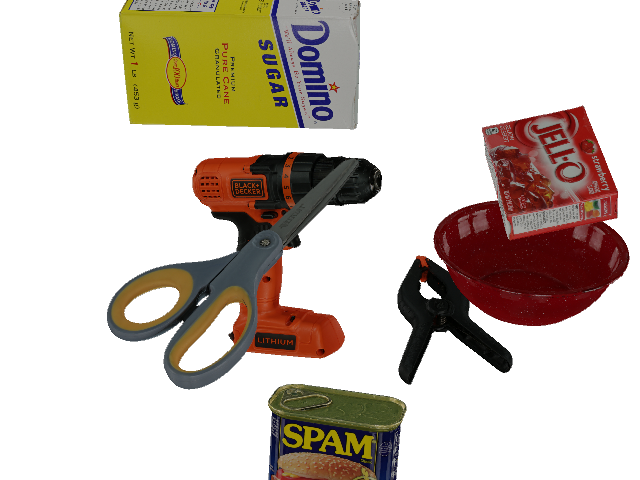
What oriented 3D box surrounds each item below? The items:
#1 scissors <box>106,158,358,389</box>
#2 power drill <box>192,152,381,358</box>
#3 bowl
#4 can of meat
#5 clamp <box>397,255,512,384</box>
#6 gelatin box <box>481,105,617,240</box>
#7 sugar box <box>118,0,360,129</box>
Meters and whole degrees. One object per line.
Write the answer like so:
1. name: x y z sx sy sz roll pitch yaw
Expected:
1. scissors: -0.053 0.006 0.638 0.096 0.016 0.201 12 46 17
2. power drill: -0.024 0.011 0.979 0.185 0.188 0.057 2 16 28
3. bowl: 0.174 0.025 0.903 0.162 0.055 0.162 1 30 -1
4. can of meat: 0.010 0.162 0.809 0.102 0.084 0.057 7 15 11
5. clamp: 0.139 0.085 1.155 0.120 0.171 0.039 4 -44 -7
6. gelatin box: 0.153 -0.047 0.721 0.073 0.089 0.030 -11 -43 6
7. sugar box: -0.058 -0.134 0.809 0.176 0.093 0.048 2 33 4
